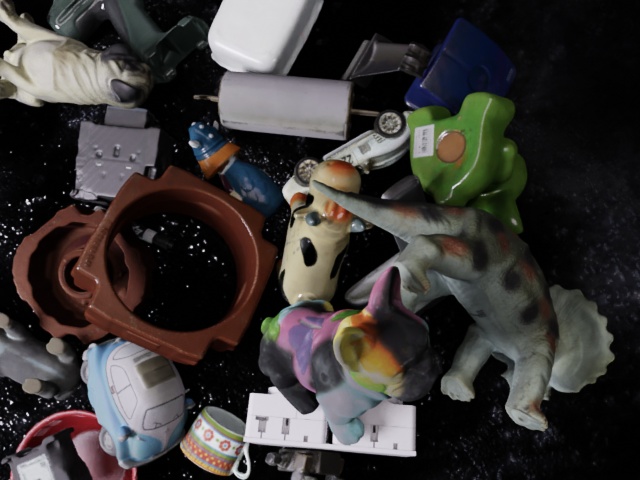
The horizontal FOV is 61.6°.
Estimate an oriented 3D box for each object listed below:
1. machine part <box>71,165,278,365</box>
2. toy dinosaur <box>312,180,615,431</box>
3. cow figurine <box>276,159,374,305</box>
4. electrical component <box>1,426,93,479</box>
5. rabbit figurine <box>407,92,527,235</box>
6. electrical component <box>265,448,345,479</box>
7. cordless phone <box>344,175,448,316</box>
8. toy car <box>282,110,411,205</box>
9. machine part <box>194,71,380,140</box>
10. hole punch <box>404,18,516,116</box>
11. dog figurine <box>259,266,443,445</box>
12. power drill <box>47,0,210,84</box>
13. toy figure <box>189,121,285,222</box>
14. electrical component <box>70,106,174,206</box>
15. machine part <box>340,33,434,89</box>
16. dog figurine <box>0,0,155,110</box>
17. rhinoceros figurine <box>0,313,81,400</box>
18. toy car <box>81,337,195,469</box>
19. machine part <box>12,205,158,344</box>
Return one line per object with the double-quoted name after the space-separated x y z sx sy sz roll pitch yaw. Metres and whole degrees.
-0.168 0.032 0.642 0.201 0.201 0.087 28 -26 -15 "machine part"
0.173 0.048 0.565 0.131 0.404 0.192 -13 28 53 "toy dinosaur"
-0.001 -0.002 0.617 0.085 0.194 0.127 8 31 -13 "cow figurine"
-0.312 0.292 0.631 0.075 0.119 0.047 -29 -7 1 "electrical component"
0.200 -0.079 0.636 0.170 0.159 0.121 10 -18 -44 "rabbit figurine"
-0.010 0.276 0.646 0.078 0.045 0.102 -8 -26 23 "electrical component"
0.082 0.016 0.619 0.146 0.089 0.184 -35 -38 -2 "cordless phone"
0.044 -0.101 0.692 0.202 0.056 0.073 -30 -11 1 "toy car"
-0.042 -0.176 0.706 0.243 0.079 0.079 6 1 6 "machine part"
0.183 -0.202 0.688 0.116 0.142 0.092 30 -7 3 "hole punch"
0.019 0.097 0.517 0.192 0.108 0.219 33 -30 20 "dog figurine"
-0.247 -0.333 0.736 0.207 0.232 0.086 45 0 4 "power drill"
-0.115 -0.089 0.702 0.058 0.154 0.064 -45 3 23 "toy figure"
-0.264 -0.111 0.724 0.115 0.134 0.058 5 -5 3 "electrical component"
0.083 -0.228 0.686 0.039 0.084 0.139 42 -8 -35 "machine part"
-0.317 -0.210 0.709 0.190 0.121 0.172 18 3 -15 "dog figurine"
-0.394 0.139 0.683 0.190 0.073 0.112 21 -20 4 "rhinoceros figurine"
-0.213 0.180 0.652 0.109 0.161 0.103 -11 -21 -50 "toy car"
-0.303 0.043 0.703 0.179 0.179 0.056 0 2 7 "machine part"
